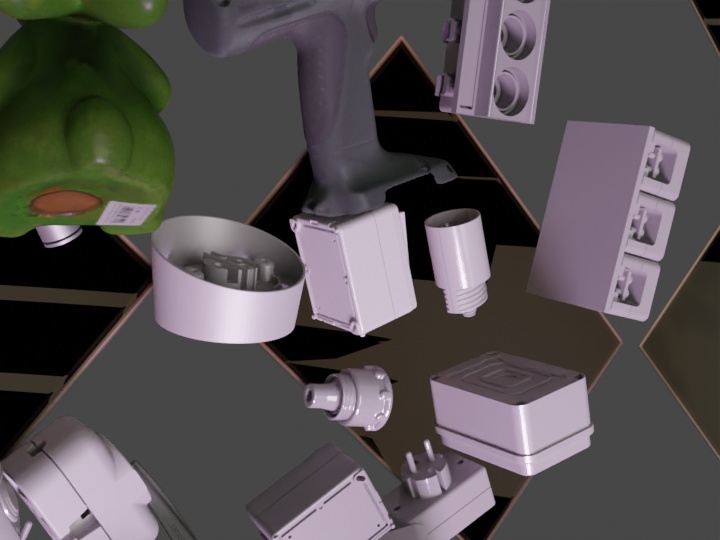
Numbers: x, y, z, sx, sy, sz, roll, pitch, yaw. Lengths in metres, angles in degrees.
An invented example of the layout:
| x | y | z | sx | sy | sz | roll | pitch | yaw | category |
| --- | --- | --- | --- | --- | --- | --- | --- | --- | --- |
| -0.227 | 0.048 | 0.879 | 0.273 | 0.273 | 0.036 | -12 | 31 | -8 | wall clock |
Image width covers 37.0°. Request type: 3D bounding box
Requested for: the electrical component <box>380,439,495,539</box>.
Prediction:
| x | y | z | sx | sy | sz | roll | pitch | yaw | category |
| --- | --- | --- | --- | --- | --- | --- | --- | --- | --- |
| 0.054 | 0.169 | 0.847 | 0.083 | 0.047 | 0.075 | -30 | 116 | -28 | electrical component |

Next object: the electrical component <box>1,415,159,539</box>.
| x | y | z | sx | sy | sz | roll | pitch | yaw | category |
| --- | --- | --- | --- | --- | --- | --- | --- | --- | --- |
| -0.172 | 0.141 | 0.673 | 0.059 | 0.054 | 0.095 | -39 | 119 | -23 | electrical component |

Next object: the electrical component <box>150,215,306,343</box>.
| x | y | z | sx | sy | sz | roll | pitch | yaw | category |
| --- | --- | --- | --- | --- | --- | --- | --- | --- | --- |
| -0.085 | 0.007 | 0.685 | 0.099 | 0.099 | 0.064 | -4 | 108 | -35 | electrical component |

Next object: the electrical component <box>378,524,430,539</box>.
| x | y | z | sx | sy | sz | roll | pitch | yaw | category |
| --- | --- | --- | --- | --- | --- | --- | --- | --- | --- |
| 0.009 | 0.247 | 0.795 | 0.113 | 0.057 | 0.078 | -17 | 112 | -1 | electrical component |

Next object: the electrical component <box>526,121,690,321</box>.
| x | y | z | sx | sy | sz | roll | pitch | yaw | category |
| --- | --- | --- | --- | --- | --- | --- | --- | --- | --- |
| 0.206 | -0.041 | 0.888 | 0.062 | 0.089 | 0.150 | 12 | 92 | -37 | electrical component |

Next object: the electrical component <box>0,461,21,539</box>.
| x | y | z | sx | sy | sz | roll | pitch | yaw | category |
| --- | --- | --- | --- | --- | --- | --- | --- | --- | --- |
| -0.236 | 0.140 | 0.611 | 0.080 | 0.080 | 0.051 | -33 | 122 | -26 | electrical component |

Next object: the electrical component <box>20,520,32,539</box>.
| x | y | z | sx | sy | sz | roll | pitch | yaw | category |
| --- | --- | --- | --- | --- | --- | --- | --- | --- | --- |
| -0.225 | 0.186 | 0.650 | 0.077 | 0.043 | 0.079 | 27 | 83 | -36 | electrical component |

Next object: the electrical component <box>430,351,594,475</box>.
| x | y | z | sx | sy | sz | roll | pitch | yaw | category |
| --- | --- | --- | --- | --- | --- | --- | --- | --- | --- |
| 0.117 | 0.110 | 0.840 | 0.078 | 0.113 | 0.057 | -18 | 107 | -32 | electrical component |

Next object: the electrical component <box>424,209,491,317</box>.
| x | y | z | sx | sy | sz | roll | pitch | yaw | category |
| --- | --- | --- | --- | --- | --- | --- | --- | --- | --- |
| 0.078 | -0.002 | 0.832 | 0.043 | 0.043 | 0.081 | -24 | 112 | -30 | electrical component |

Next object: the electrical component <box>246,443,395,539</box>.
| x | y | z | sx | sy | sz | roll | pitch | yaw | category |
| --- | --- | --- | --- | --- | --- | --- | --- | --- | --- |
| -0.036 | 0.181 | 0.779 | 0.096 | 0.061 | 0.061 | -35 | 118 | -17 | electrical component |

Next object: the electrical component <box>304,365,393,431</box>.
| x | y | z | sx | sy | sz | roll | pitch | yaw | category |
| --- | --- | --- | --- | --- | --- | --- | --- | --- | --- |
| -0.010 | 0.093 | 0.787 | 0.062 | 0.048 | 0.048 | 6 | 96 | -30 | electrical component |

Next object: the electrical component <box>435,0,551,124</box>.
| x | y | z | sx | sy | sz | roll | pitch | yaw | category |
| --- | --- | --- | --- | --- | --- | --- | --- | --- | --- |
| 0.098 | -0.174 | 0.799 | 0.079 | 0.063 | 0.121 | 2 | 98 | -36 | electrical component |

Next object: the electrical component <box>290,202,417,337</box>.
| x | y | z | sx | sy | sz | roll | pitch | yaw | category |
| --- | --- | --- | --- | --- | --- | --- | --- | --- | --- |
| 0.000 | 0.000 | 0.764 | 0.061 | 0.062 | 0.096 | -24 | 112 | -30 | electrical component |
